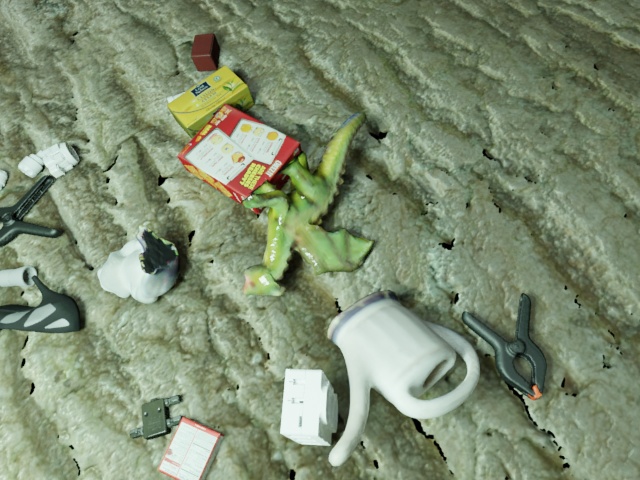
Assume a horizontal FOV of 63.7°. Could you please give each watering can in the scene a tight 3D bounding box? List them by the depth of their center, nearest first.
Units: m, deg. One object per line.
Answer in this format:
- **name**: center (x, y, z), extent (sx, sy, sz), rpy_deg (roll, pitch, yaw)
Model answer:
- **watering can**: center (0.095, 0.186, 0.782), extent (0.350, 0.102, 0.227), rpy_deg (-12, 40, -39)

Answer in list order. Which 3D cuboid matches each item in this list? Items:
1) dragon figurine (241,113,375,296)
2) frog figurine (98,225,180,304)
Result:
- **dragon figurine**: center (0.003, -0.049, 0.977), extent (0.414, 0.121, 0.242), rpy_deg (-39, 94, -16)
- **frog figurine**: center (-0.351, 0.064, 0.996), extent (0.157, 0.123, 0.139), rpy_deg (-41, 67, 28)
